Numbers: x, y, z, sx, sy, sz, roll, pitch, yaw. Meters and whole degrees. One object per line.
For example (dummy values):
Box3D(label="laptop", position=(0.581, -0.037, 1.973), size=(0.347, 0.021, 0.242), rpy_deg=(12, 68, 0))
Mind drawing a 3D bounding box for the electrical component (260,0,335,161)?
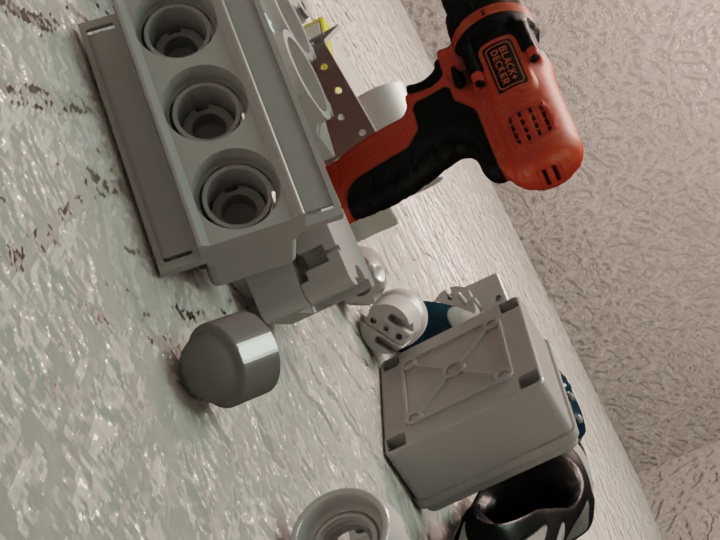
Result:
Box3D(label="electrical component", position=(-0.067, -0.132, 0.623), size=(0.089, 0.062, 0.150), rpy_deg=(51, 18, -50))

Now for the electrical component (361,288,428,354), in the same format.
Box3D(label="electrical component", position=(0.023, 0.036, 0.733), size=(0.040, 0.040, 0.046), rpy_deg=(65, 17, -2))

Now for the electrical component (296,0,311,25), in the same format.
Box3D(label="electrical component", position=(-0.067, -0.180, 0.737), size=(0.045, 0.055, 0.045), rpy_deg=(61, 13, -25))

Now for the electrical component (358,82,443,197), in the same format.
Box3D(label="electrical component", position=(0.031, -0.094, 0.806), size=(0.077, 0.044, 0.079), rpy_deg=(68, 14, 6))

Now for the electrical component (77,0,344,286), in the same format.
Box3D(label="electrical component", position=(-0.066, -0.060, 0.470), size=(0.063, 0.079, 0.121), rpy_deg=(100, -30, -71))

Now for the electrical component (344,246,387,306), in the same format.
Box3D(label="electrical component", position=(0.000, 0.000, 0.717), size=(0.035, 0.035, 0.061), rpy_deg=(62, 9, -16))

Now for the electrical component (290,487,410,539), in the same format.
Box3D(label="electrical component", position=(0.000, 0.122, 0.441), size=(0.066, 0.048, 0.055), rpy_deg=(-102, 170, -48))

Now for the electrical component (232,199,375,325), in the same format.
Box3D(label="electrical component", position=(-0.040, -0.022, 0.531), size=(0.089, 0.056, 0.050), rpy_deg=(67, 12, 8))

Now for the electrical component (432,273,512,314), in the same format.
Box3D(label="electrical component", position=(0.083, 0.037, 0.887), size=(0.075, 0.083, 0.047), rpy_deg=(46, 22, -58))

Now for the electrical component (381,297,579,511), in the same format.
Box3D(label="electrical component", position=(0.072, 0.083, 0.683), size=(0.056, 0.109, 0.108), rpy_deg=(57, 14, -23))
